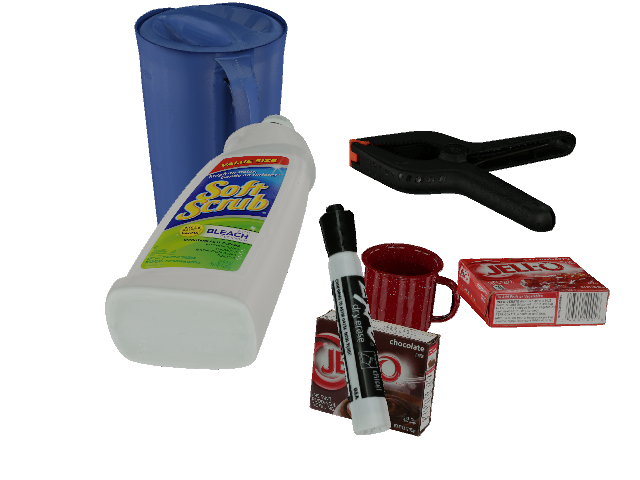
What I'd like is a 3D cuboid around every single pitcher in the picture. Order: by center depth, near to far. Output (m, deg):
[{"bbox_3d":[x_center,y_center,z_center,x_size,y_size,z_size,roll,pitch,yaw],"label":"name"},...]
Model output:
[{"bbox_3d":[-0.095,-0.085,0.980,0.145,0.243,0.149,13,32,19],"label":"pitcher"}]

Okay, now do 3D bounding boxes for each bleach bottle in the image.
[{"bbox_3d":[-0.064,-0.016,0.762,0.102,0.068,0.250,3,37,10],"label":"bleach bottle"}]

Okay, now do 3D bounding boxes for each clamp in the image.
[{"bbox_3d":[0.131,-0.072,0.985,0.210,0.036,0.164,13,33,22],"label":"clamp"}]

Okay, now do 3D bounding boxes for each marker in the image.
[{"bbox_3d":[0.017,0.038,0.548,0.020,0.121,0.020,-8,-20,-3],"label":"marker"}]

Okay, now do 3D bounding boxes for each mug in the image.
[{"bbox_3d":[0.101,0.060,1.212,0.117,0.081,0.093,10,24,15],"label":"mug"}]

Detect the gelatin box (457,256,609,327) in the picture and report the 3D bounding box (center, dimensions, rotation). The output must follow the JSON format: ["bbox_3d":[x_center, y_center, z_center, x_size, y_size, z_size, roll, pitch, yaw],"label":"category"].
[{"bbox_3d":[0.150,0.035,0.766,0.089,0.030,0.073,0,17,-10],"label":"gelatin box"}]

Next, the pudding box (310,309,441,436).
[{"bbox_3d":[0.049,0.119,0.974,0.114,0.090,0.039,10,17,21],"label":"pudding box"}]
